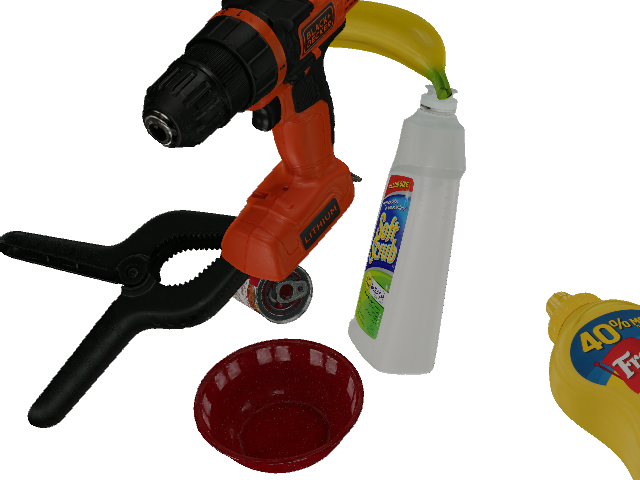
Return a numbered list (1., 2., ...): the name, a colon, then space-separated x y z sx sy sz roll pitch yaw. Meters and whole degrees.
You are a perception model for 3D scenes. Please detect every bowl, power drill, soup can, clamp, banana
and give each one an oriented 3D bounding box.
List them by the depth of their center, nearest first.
1. power drill: -0.032 -0.064 0.644 0.057 0.188 0.184 25 52 23
2. clamp: -0.142 0.025 0.794 0.210 0.165 0.036 -27 -29 -3
3. banana: 0.013 -0.156 0.814 0.198 0.069 0.037 13 -40 18
4. bowl: -0.037 0.167 1.016 0.162 0.055 0.162 -5 37 3
5. soup can: -0.061 0.047 1.191 0.068 0.068 0.102 0 11 -27

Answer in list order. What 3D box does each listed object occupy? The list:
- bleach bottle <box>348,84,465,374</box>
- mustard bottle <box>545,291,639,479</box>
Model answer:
1. bleach bottle: 0.082 -0.013 0.945 0.068 0.251 0.103 3 19 -17
2. mustard bottle: 0.190 0.085 0.621 0.096 0.058 0.192 -17 33 -15
